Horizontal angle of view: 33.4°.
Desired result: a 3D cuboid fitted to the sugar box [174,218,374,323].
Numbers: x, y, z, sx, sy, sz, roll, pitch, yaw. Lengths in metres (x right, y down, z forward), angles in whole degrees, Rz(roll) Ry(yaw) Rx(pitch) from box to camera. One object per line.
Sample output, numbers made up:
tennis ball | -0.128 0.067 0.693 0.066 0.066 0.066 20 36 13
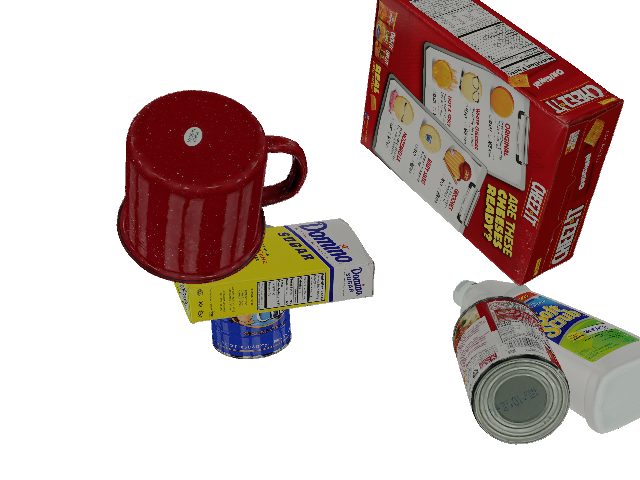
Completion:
sugar box | -0.047 0.025 0.999 0.176 0.048 0.093 -10 32 -15

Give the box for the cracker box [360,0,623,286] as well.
cracker box | 0.128 -0.095 0.862 0.072 0.164 0.214 -25 51 -28

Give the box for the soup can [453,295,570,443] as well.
soup can | 0.133 0.089 0.753 0.068 0.068 0.102 0 20 0

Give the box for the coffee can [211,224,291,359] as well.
coffee can | -0.090 0.062 1.335 0.103 0.140 0.103 -2 26 1

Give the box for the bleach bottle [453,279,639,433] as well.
bleach bottle | 0.214 0.096 1.045 0.102 0.068 0.251 -17 26 -29

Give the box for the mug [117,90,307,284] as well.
mug | -0.063 -0.036 0.640 0.117 0.093 0.081 -8 -35 -15
